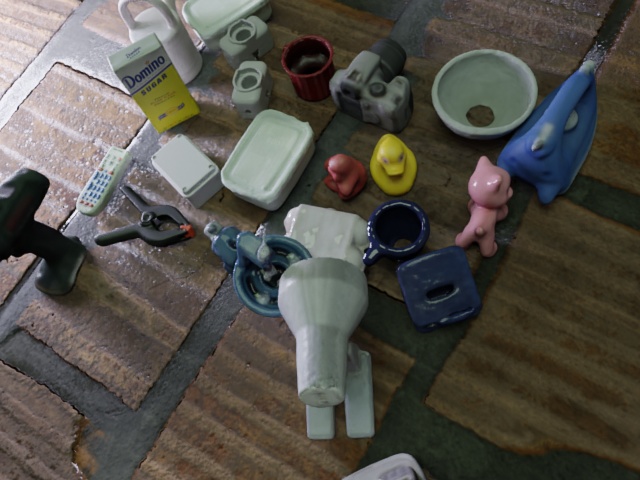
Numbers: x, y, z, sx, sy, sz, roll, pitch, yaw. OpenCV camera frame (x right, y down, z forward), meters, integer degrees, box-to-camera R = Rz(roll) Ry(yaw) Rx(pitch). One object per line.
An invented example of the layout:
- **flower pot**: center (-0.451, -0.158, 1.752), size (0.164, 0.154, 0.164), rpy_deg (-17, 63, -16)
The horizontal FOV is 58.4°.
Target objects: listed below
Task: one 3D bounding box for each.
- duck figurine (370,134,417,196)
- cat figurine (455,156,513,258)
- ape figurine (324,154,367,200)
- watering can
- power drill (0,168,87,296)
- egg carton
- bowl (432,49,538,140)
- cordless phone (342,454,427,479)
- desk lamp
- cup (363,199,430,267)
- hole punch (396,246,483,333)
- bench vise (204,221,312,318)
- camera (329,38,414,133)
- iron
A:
- **duck figurine**: center (0.117, -0.135, 0.933), size (0.077, 0.086, 0.104), rpy_deg (-10, 65, 7)
- **cat figurine**: center (0.248, -0.054, 0.856), size (0.067, 0.118, 0.128), rpy_deg (14, 70, 17)
- **ape figurine**: center (0.037, -0.111, 0.935), size (0.076, 0.092, 0.078), rpy_deg (-9, 66, 7)
- **watering can**: center (-0.301, -0.390, 1.063), size (0.101, 0.194, 0.172), rpy_deg (-16, 65, 4)
- **power drill**: center (-0.474, 0.013, 0.915), size (0.075, 0.209, 0.230), rpy_deg (7, 69, 14)
- **egg carton**: center (0.008, 0.003, 0.904), size (0.150, 0.069, 0.107), rpy_deg (11, 70, 15)
- **bowl**: center (0.269, -0.228, 0.950), size (0.167, 0.075, 0.167), rpy_deg (-4, 66, 9)
- **cordless phone**: center (0.063, 0.320, 0.693), size (0.147, 0.185, 0.094), rpy_deg (-28, 65, -2)
- **desk lamp**: center (0.015, 0.150, 0.759), size (0.117, 0.214, 0.203), rpy_deg (-7, 66, 8)
- **cup**: center (0.112, 0.007, 0.868), size (0.091, 0.095, 0.118), rpy_deg (40, 79, 23)
- **hole punch**: center (0.174, 0.072, 0.830), size (0.108, 0.091, 0.101), rpy_deg (-20, 65, 2)
- **bench vise**: center (-0.102, 0.035, 0.828), size (0.207, 0.220, 0.121), rpy_deg (16, 71, 17)
- **camera**: center (0.105, -0.281, 0.990), size (0.143, 0.101, 0.137), rpy_deg (29, 75, 21)
- **iron**: center (0.370, -0.191, 0.878), size (0.118, 0.142, 0.258), rpy_deg (28, 75, 21)
